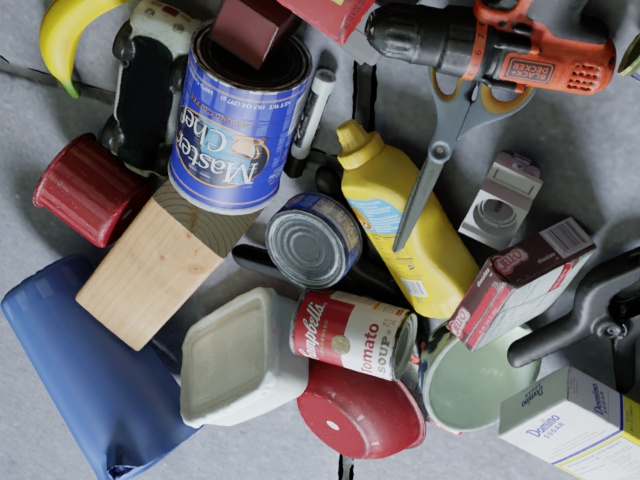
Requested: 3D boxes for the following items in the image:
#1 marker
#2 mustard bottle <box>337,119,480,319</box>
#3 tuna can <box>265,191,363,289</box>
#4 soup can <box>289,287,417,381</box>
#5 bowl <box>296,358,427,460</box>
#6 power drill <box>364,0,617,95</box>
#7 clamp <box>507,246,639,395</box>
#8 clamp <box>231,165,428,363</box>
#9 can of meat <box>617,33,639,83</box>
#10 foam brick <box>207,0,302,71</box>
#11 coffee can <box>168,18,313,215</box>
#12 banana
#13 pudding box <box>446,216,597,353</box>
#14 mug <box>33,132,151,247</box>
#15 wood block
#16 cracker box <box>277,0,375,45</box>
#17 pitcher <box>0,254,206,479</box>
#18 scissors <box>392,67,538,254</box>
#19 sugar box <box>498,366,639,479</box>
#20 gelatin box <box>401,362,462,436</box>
[{"bbox_3d":[-0.011,-0.100,0.947,0.020,0.020,0.121,29,135,7],"label":"marker"},{"bbox_3d":[0.070,-0.021,0.930,0.191,0.058,0.096,57,160,-18],"label":"mustard bottle"},{"bbox_3d":[-0.006,0.001,0.972,0.086,0.033,0.086,16,127,23],"label":"tuna can"},{"bbox_3d":[0.031,0.086,0.985,0.102,0.068,0.068,14,131,19],"label":"soup can"},{"bbox_3d":[0.028,0.173,1.093,0.162,0.055,0.162,31,147,23],"label":"bowl"},{"bbox_3d":[0.136,-0.188,0.726,0.184,0.057,0.188,7,135,-8],"label":"power drill"},{"bbox_3d":[0.253,0.072,0.912,0.120,0.039,0.172,18,134,-20],"label":"clamp"},{"bbox_3d":[0.018,0.042,1.033,0.210,0.036,0.165,49,133,-10],"label":"clamp"},{"bbox_3d":[0.270,-0.131,0.727,0.084,0.057,0.102,35,136,-2],"label":"can of meat"},{"bbox_3d":[-0.045,-0.184,0.858,0.051,0.078,0.053,33,137,2],"label":"foam brick"},{"bbox_3d":[-0.071,-0.106,0.919,0.103,0.102,0.140,27,135,9],"label":"coffee can"},{"bbox_3d":[-0.210,-0.204,0.974,0.069,0.037,0.198,27,142,-23],"label":"banana"},{"bbox_3d":[0.167,0.037,0.886,0.039,0.113,0.090,51,141,23],"label":"pudding box"},{"bbox_3d":[-0.225,-0.043,1.074,0.081,0.093,0.117,37,161,5],"label":"mug"},{"bbox_3d":[-0.155,0.014,1.078,0.090,0.090,0.206,41,136,-5],"label":"wood block"},{"bbox_3d":[-0.023,-0.260,0.713,0.213,0.072,0.164,33,114,-9],"label":"cracker box"},{"bbox_3d":[-0.239,0.139,1.179,0.243,0.144,0.149,57,155,1],"label":"pitcher"},{"bbox_3d":[0.116,-0.076,0.847,0.096,0.016,0.202,10,109,10],"label":"scissors"},{"bbox_3d":[0.259,0.181,0.966,0.176,0.048,0.093,31,136,-17],"label":"sugar box"},{"bbox_3d":[0.114,0.148,1.069,0.089,0.030,0.073,24,133,14],"label":"gelatin box"}]
